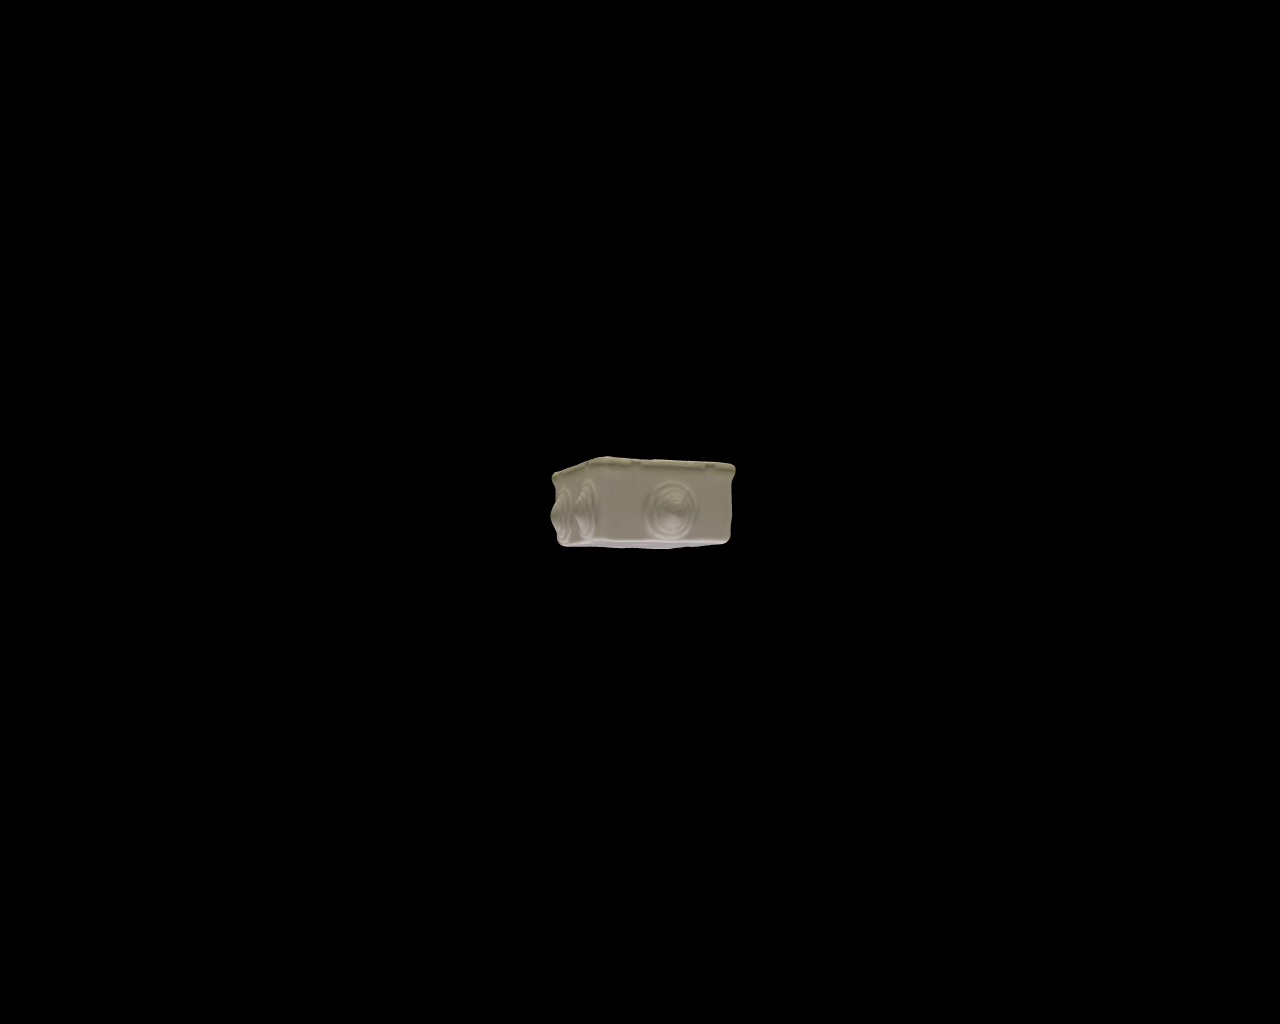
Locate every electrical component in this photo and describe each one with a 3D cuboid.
[{"bbox_3d":[0.001,-0.003,0.650,0.100,0.048,0.099,2,-5,-24],"label":"electrical component"}]
